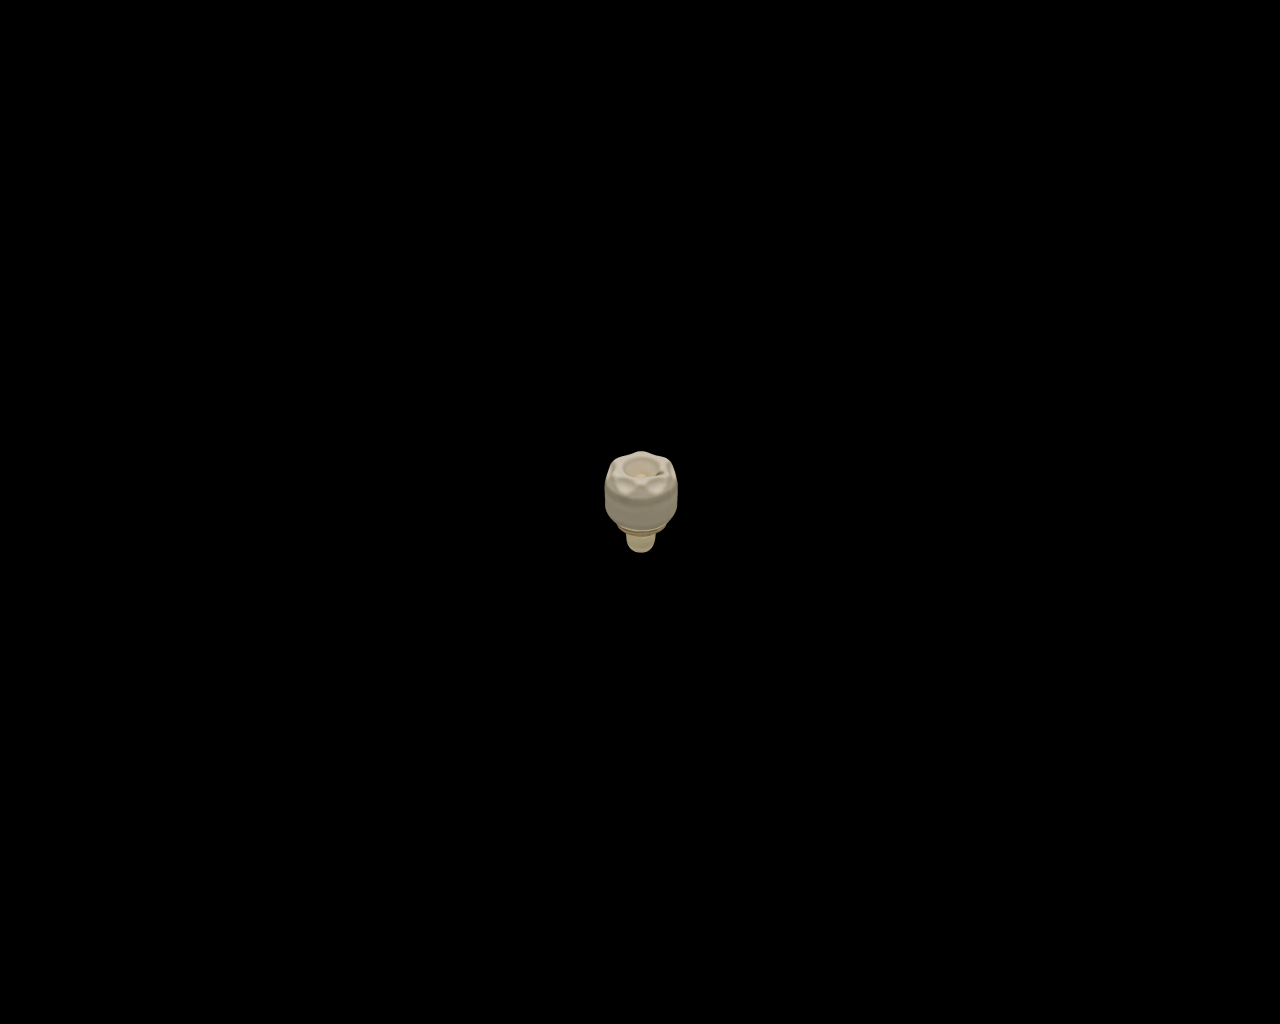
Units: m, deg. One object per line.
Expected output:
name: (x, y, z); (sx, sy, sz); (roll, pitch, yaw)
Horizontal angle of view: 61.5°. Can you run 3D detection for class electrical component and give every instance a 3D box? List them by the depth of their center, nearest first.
electrical component: (0.001, -0.003, 0.650); (0.043, 0.062, 0.043); (0, 35, 0)
